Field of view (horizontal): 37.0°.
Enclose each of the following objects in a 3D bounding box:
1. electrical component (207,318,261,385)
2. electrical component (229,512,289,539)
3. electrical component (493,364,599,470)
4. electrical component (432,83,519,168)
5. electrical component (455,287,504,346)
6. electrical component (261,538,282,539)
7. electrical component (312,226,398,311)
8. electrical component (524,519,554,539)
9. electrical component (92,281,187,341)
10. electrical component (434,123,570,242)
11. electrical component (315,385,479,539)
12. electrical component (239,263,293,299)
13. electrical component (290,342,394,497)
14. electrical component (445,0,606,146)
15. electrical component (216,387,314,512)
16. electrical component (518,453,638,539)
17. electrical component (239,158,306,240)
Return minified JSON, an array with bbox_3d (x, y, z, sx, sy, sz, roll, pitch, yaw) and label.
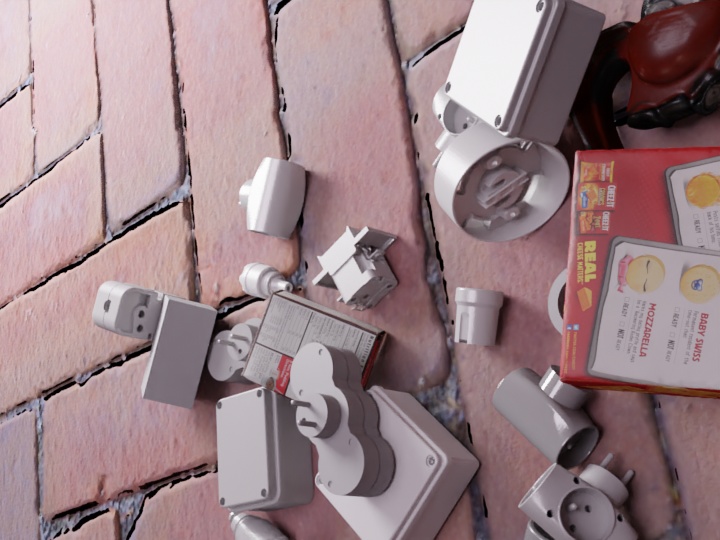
[{"bbox_3d":[-0.106,0.073,1.069,0.138,0.074,0.052,-23,64,38],"label":"electrical component"},{"bbox_3d":[-0.101,0.257,1.037,0.078,0.040,0.040,30,100,43],"label":"electrical component"},{"bbox_3d":[0.153,0.100,0.835,0.077,0.044,0.079,44,109,41],"label":"electrical component"},{"bbox_3d":[0.092,-0.118,0.952,0.079,0.044,0.077,-55,48,18],"label":"electrical component"},{"bbox_3d":[0.099,0.039,0.908,0.040,0.040,0.046,5,89,44],"label":"electrical component"},{"bbox_3d":[-0.080,0.306,0.978,0.113,0.078,0.057,-56,45,17],"label":"electrical component"},{"bbox_3d":[0.000,0.000,1.011,0.081,0.042,0.063,-45,55,26],"label":"electrical component"},{"bbox_3d":[0.137,0.228,0.819,0.044,0.044,0.065,33,107,43],"label":"electrical component"},{"bbox_3d":[-0.244,0.047,1.193,0.059,0.095,0.053,13,88,45],"label":"electrical component"},{"bbox_3d":[0.114,-0.072,0.885,0.099,0.099,0.064,-60,41,14],"label":"electrical component"},{"bbox_3d":[0.030,0.174,0.924,0.109,0.056,0.108,42,108,42],"label":"electrical component"},{"bbox_3d":[-0.093,0.013,1.101,0.061,0.035,0.035,14,89,43],"label":"electrical component"},{"bbox_3d":[-0.028,0.122,0.899,0.052,0.074,0.138,-40,54,29],"label":"electrical component"},{"bbox_3d":[0.126,-0.167,0.843,0.108,0.056,0.108,50,127,56],"label":"electrical component"},{"bbox_3d":[-0.094,0.174,1.042,0.078,0.057,0.113,-20,65,39],"label":"electrical component"},{"bbox_3d":[0.171,0.170,0.790,0.077,0.044,0.079,41,70,10],"label":"electrical component"},{"bbox_3d":[-0.099,-0.076,1.124,0.079,0.043,0.077,10,86,45],"label":"electrical component"}]
